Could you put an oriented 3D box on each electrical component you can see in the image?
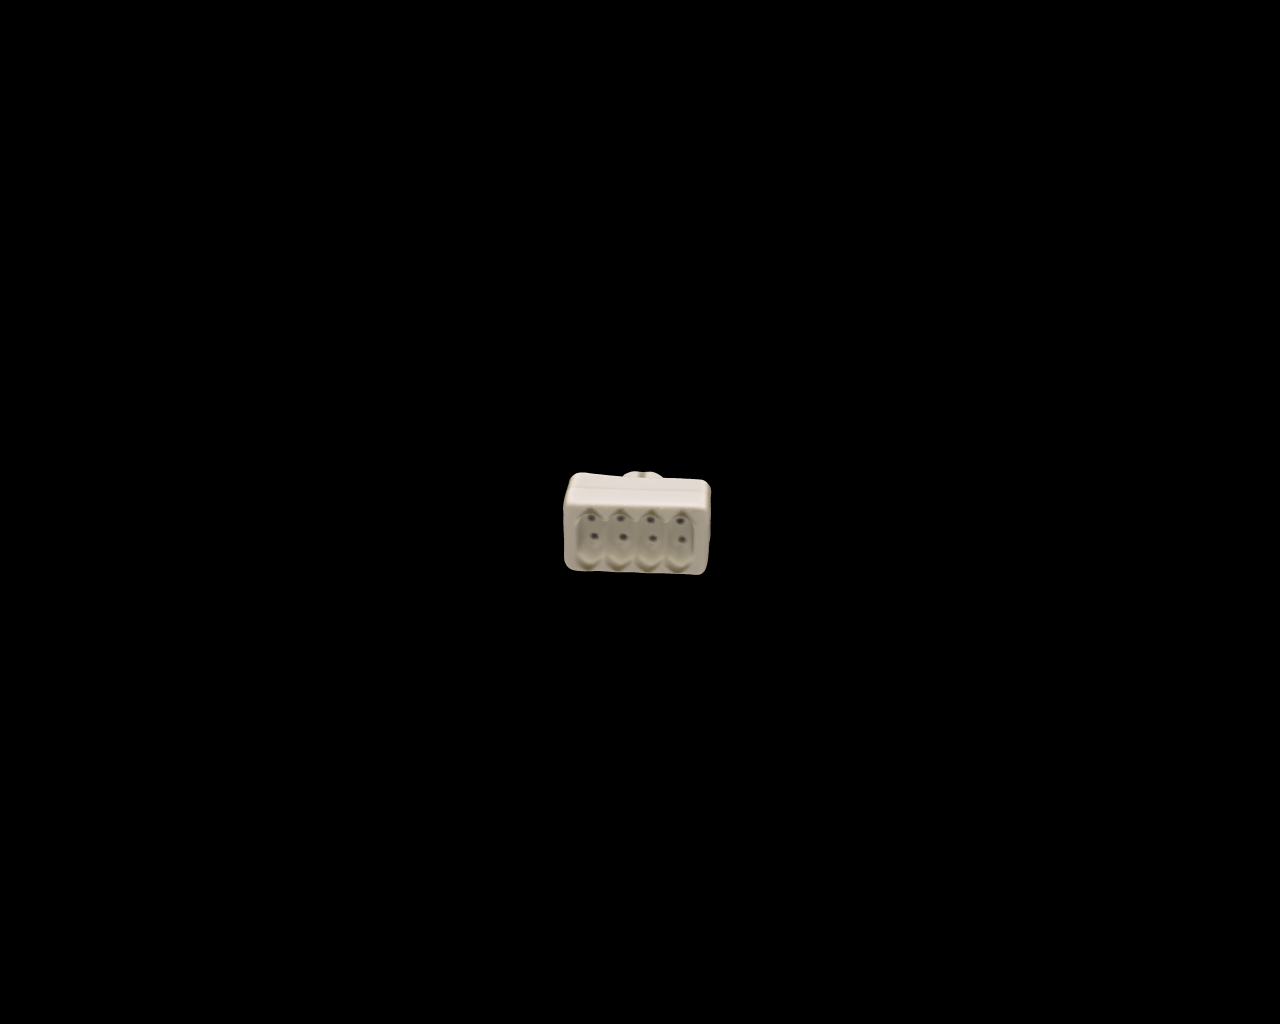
[{"bbox_3d":[0.001,-0.003,0.650,0.083,0.047,0.076,3,32,5],"label":"electrical component"}]
